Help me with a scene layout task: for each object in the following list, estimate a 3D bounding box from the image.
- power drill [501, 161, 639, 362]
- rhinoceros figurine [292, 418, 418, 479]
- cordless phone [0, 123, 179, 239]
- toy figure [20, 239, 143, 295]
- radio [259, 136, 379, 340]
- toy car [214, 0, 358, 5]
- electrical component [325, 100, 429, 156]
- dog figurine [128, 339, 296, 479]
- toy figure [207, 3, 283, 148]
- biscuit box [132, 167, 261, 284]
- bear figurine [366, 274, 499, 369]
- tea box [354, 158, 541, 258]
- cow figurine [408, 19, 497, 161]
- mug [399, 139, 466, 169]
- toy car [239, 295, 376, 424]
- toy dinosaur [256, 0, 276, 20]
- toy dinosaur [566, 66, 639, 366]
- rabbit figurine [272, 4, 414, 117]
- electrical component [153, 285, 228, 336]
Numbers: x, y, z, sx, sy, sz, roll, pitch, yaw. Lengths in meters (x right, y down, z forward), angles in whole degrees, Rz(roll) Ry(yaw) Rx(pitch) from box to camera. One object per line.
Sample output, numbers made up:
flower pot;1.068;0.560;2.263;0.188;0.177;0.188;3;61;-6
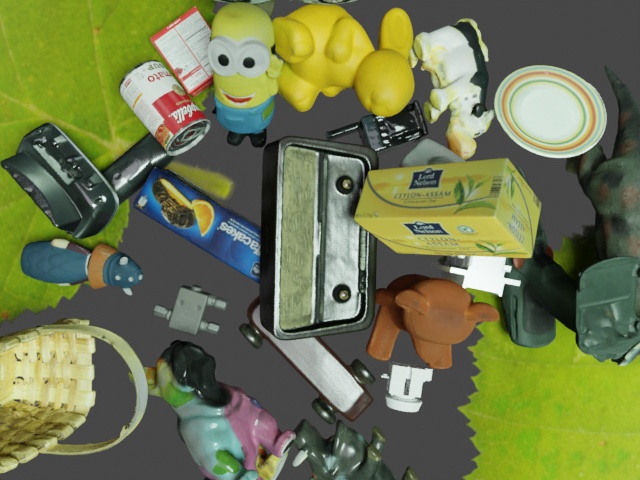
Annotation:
power drill;0.265;0.031;0.617;0.086;0.207;0.231;-11;104;-14
rhinoceros figurine;0.045;0.303;0.707;0.190;0.073;0.112;42;104;-3
cordless phone;-0.292;-0.106;0.698;0.184;0.089;0.146;-41;90;-9
toy figure;-0.307;0.032;0.705;0.154;0.064;0.058;7;55;-3
radio;-0.001;-0.002;0.642;0.131;0.073;0.229;1;94;-22
toy car;-0.040;-0.306;0.604;0.202;0.056;0.073;1;98;3
electrical component;0.070;-0.133;0.679;0.119;0.075;0.047;-19;92;-2
dog figurine;-0.145;0.230;0.687;0.219;0.108;0.191;38;135;20
toy figure;-0.092;-0.190;0.636;0.082;0.180;0.089;-15;64;-11
biscuit box;-0.136;-0.017;0.697;0.203;0.059;0.062;31;93;0
bear figurine;0.125;0.103;0.629;0.120;0.196;0.131;8;94;-2
tea box;0.135;-0.030;0.579;0.098;0.170;0.068;33;69;-40
cow figurine;0.179;-0.189;0.680;0.098;0.068;0.167;-22;94;-7
mug;0.150;-0.075;0.668;0.107;0.109;0.081;44;92;9
toy car;-0.015;0.150;0.706;0.202;0.053;0.089;44;82;3
toy dinosaur;-0.082;-0.442;0.660;0.199;0.105;0.471;-5;90;7
toy dinosaur;0.369;-0.016;0.620;0.131;0.192;0.404;-8;93;-1
rabbit figurine;0.046;-0.206;0.648;0.162;0.121;0.173;-33;57;-30
electrical component;-0.175;0.092;0.722;0.094;0.021;0.063;17;93;1
